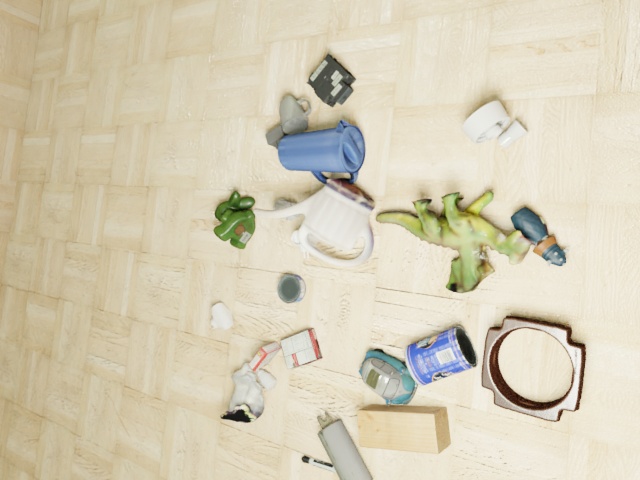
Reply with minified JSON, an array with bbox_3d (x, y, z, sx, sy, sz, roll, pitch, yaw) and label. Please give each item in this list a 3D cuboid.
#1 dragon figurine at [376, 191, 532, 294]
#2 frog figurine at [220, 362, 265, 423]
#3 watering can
[{"bbox_3d":[0.318,0.012,1.260,0.122,0.244,0.407,-4,-6,-44],"label":"dragon figurine"},{"bbox_3d":[-0.221,0.462,1.557,0.122,0.163,0.134,24,-49,-13],"label":"frog figurine"},{"bbox_3d":[0.004,-0.072,1.421,0.348,0.223,0.104,29,5,4],"label":"watering can"}]
